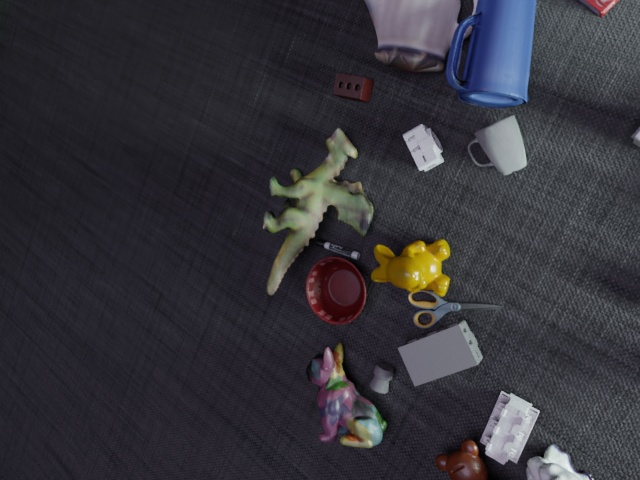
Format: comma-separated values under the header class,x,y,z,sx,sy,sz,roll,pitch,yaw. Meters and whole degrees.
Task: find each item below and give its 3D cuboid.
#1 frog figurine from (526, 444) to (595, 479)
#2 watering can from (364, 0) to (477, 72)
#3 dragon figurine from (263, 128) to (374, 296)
class,x,y,z,sx,sy,sz,roll,pitch,yaw
frog figurine,0.442,0.472,0.956,0.121,0.160,0.139,-35,76,28
watering can,0.172,-0.486,1.114,0.348,0.104,0.223,15,97,11
dragon figurine,0.004,-0.061,1.221,0.243,0.122,0.412,4,85,21
